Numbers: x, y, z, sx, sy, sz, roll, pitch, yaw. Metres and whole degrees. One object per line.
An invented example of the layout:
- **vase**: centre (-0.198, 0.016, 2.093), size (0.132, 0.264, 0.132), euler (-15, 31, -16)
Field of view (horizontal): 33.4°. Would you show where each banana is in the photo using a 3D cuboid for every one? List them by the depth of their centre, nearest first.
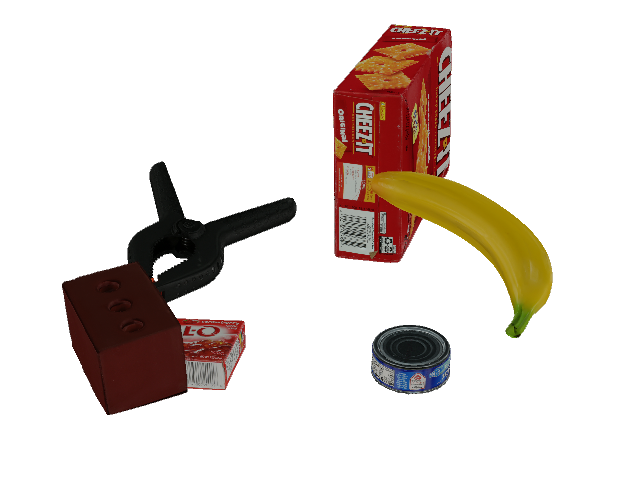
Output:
- **banana**: centre (0.116, -0.006, 0.808), size (0.069, 0.037, 0.198), euler (-15, 41, -26)

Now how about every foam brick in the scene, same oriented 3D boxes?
- **foam brick**: centre (-0.121, 0.059, 0.655), size (0.052, 0.051, 0.078), euler (-16, 37, -23)

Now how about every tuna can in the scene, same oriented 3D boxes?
- **tuna can**: centre (0.097, 0.127, 1.149), size (0.086, 0.034, 0.086), euler (-1, 29, 0)

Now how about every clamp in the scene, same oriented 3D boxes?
- **clamp**: centre (-0.139, -0.007, 1.067), size (0.165, 0.036, 0.209), euler (20, 40, 17)

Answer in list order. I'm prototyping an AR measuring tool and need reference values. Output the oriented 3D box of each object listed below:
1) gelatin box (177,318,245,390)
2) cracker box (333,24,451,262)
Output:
- **gelatin box**: centre (-0.113, 0.091, 0.879), size (0.089, 0.030, 0.073), euler (2, 22, 9)
- **cracker box**: centre (0.074, -0.098, 1.020), size (0.072, 0.164, 0.213), euler (7, 28, 17)
